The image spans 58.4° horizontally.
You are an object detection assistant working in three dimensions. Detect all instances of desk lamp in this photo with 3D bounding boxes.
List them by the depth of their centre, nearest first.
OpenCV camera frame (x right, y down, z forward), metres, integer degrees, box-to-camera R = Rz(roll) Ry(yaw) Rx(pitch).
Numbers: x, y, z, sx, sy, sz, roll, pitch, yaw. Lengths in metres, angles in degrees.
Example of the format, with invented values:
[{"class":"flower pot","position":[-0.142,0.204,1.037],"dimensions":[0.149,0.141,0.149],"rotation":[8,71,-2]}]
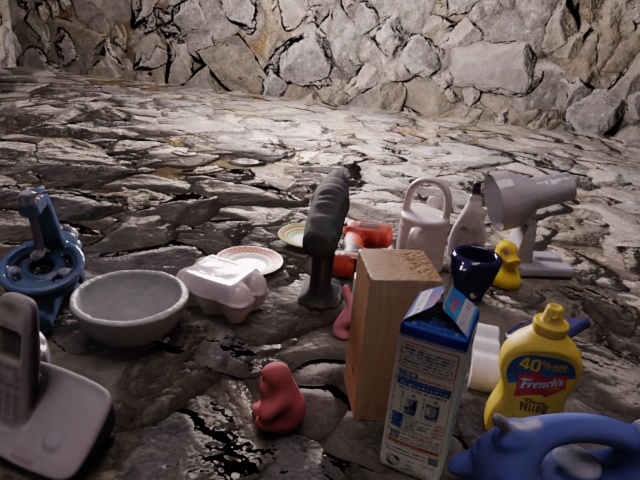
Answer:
[{"class":"desk lamp","position":[0.431,-0.039,1.181],"dimensions":[0.203,0.214,0.118],"rotation":[2,24,-7]}]

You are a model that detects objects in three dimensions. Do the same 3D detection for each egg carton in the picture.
[{"class":"egg carton","position":[-0.166,0.080,0.962],"dimensions":[0.150,0.069,0.107],"rotation":[14,25,20]}]

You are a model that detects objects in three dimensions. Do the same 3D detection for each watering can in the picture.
[{"class":"watering can","position":[0.209,-0.037,1.153],"dimensions":[0.101,0.194,0.173],"rotation":[5,24,0]}]

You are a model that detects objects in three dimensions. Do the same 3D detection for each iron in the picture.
[{"class":"iron","position":[0.277,0.237,0.607],"dimensions":[0.258,0.141,0.118],"rotation":[1,24,-10]}]

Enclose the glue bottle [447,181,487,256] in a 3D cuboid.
[{"class":"glue bottle","position":[0.321,-0.042,1.214],"dimensions":[0.078,0.173,0.037],"rotation":[13,25,17]}]

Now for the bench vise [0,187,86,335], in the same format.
[{"class":"bench vise","position":[-0.430,0.009,0.882],"dimensions":[0.122,0.220,0.206],"rotation":[-6,26,-23]}]

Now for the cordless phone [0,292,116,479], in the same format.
[{"class":"cordless phone","position":[-0.297,0.155,0.619],"dimensions":[0.147,0.185,0.094],"rotation":[13,25,17]}]

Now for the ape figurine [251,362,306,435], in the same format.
[{"class":"ape figurine","position":[-0.054,0.190,0.707],"dimensions":[0.076,0.092,0.078],"rotation":[13,25,17]}]

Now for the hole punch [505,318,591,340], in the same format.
[{"class":"hole punch","position":[0.342,0.153,0.877],"dimensions":[0.109,0.091,0.100],"rotation":[-16,31,-39]}]

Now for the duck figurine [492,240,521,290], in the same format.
[{"class":"duck figurine","position":[0.365,0.040,1.145],"dimensions":[0.078,0.086,0.104],"rotation":[-2,25,-16]}]

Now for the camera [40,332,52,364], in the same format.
[{"class":"camera","position":[-0.421,0.142,0.729],"dimensions":[0.143,0.101,0.136],"rotation":[-6,26,-23]}]

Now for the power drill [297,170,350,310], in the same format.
[{"class":"power drill","position":[0.009,0.004,1.001],"dimensions":[0.075,0.208,0.229],"rotation":[7,24,4]}]

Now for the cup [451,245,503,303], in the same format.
[{"class":"cup","position":[0.274,0.071,1.044],"dimensions":[0.091,0.095,0.118],"rotation":[18,27,27]}]

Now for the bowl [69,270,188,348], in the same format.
[{"class":"bowl","position":[-0.282,0.112,0.858],"dimensions":[0.167,0.075,0.167],"rotation":[4,24,-2]}]

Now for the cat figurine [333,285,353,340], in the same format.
[{"class":"cat figurine","position":[0.090,0.106,0.897],"dimensions":[0.127,0.118,0.067],"rotation":[14,25,19]}]
